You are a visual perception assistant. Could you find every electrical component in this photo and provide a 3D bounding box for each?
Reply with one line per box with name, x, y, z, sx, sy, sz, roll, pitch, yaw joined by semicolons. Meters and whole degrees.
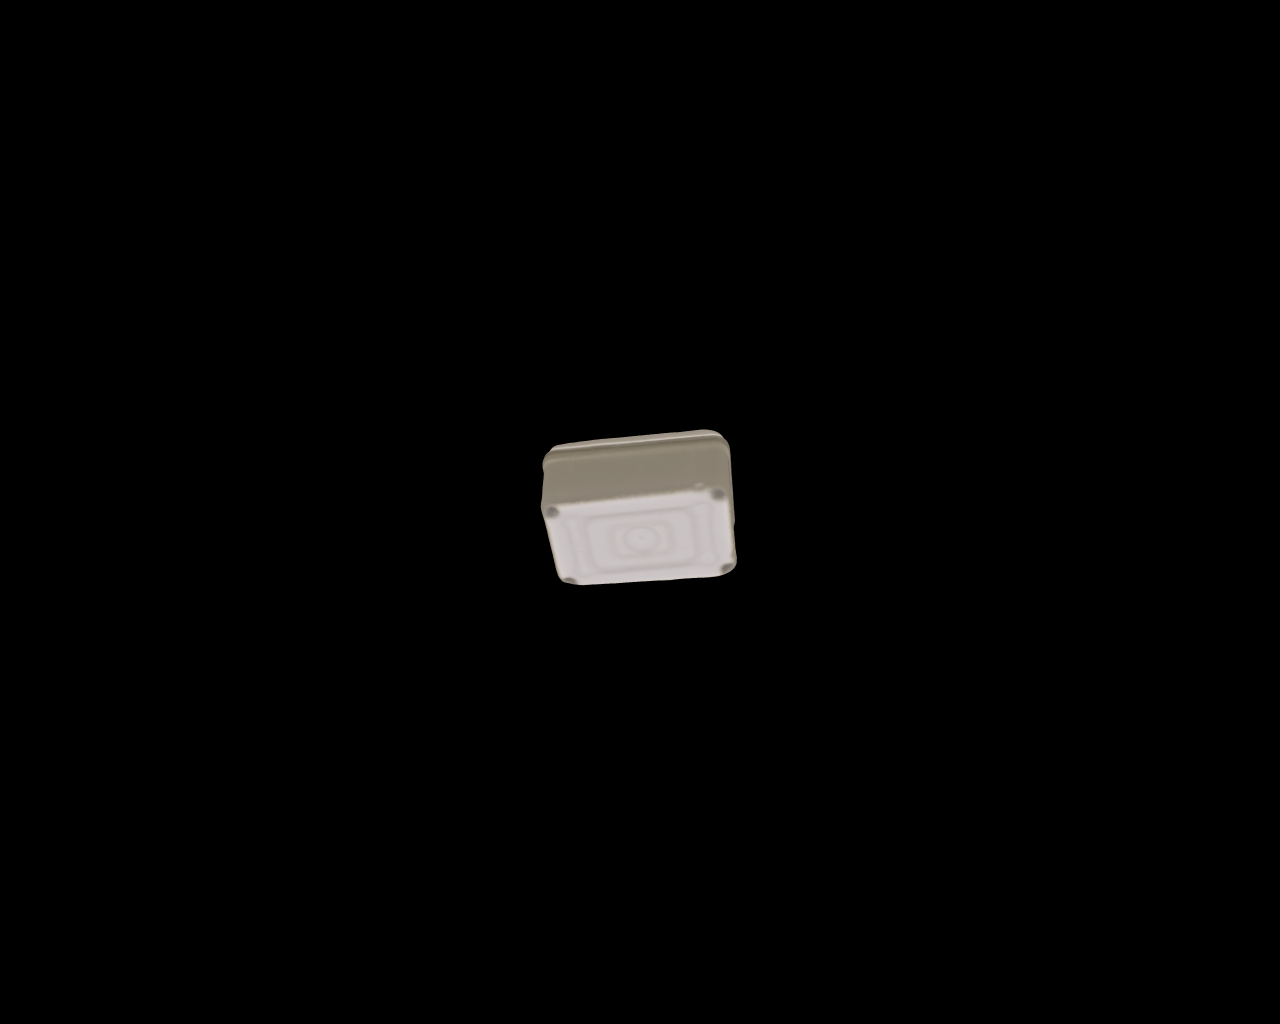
electrical component;0.001;-0.003;0.650;0.113;0.078;0.057;-4;44;4
